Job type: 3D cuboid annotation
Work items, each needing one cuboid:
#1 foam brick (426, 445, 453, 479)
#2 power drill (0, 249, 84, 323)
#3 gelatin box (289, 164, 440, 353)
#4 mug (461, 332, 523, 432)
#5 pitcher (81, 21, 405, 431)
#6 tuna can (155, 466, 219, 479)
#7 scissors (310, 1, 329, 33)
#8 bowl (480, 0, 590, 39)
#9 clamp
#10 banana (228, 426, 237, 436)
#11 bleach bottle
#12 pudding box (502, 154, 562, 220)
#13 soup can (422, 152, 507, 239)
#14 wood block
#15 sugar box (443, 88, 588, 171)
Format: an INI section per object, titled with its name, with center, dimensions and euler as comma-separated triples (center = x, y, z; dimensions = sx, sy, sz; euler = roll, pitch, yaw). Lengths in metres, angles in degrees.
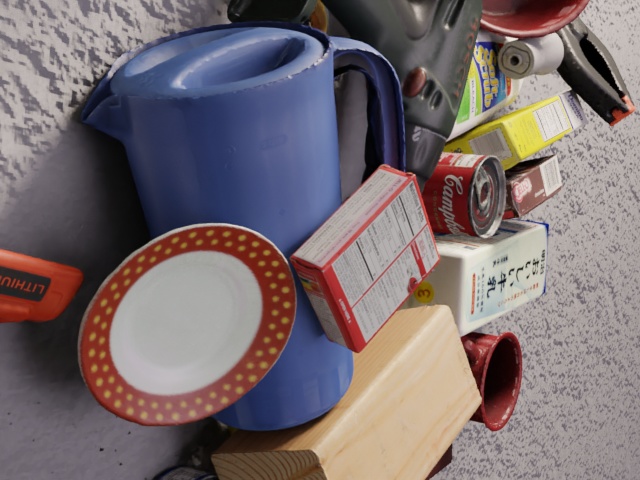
[foam brick]
center = 0.080, 0.184, 0.958
dimensions = 0.078, 0.051, 0.053
euler = -20, 112, -55
[power drill]
center = -0.178, 0.097, 0.538
dimensions = 0.184, 0.057, 0.187
euler = 24, 74, -59
[gelatin box]
center = 0.029, 0.010, 0.636
dimensions = 0.089, 0.030, 0.073
euler = -47, 135, -25
[mug]
center = 0.130, 0.120, 0.994
dimensions = 0.117, 0.082, 0.093
euler = 54, 52, -47
[pitcher]
center = -0.034, -0.008, 0.667
dimensions = 0.144, 0.149, 0.243
euler = -46, 135, -49
[tuna can]
center = -0.089, 0.196, 0.714
dimensions = 0.085, 0.034, 0.086
euler = -15, 109, -55
[scissors]
center = -0.028, -0.230, 0.746
dimensions = 0.096, 0.016, 0.201
euler = -58, 140, -36
[bowl]
center = 0.167, -0.253, 0.960
dimensions = 0.162, 0.055, 0.162
euler = 1, 85, -12
[clamp]
center = 0.236, -0.206, 1.057
dimensions = 0.164, 0.036, 0.210
euler = -15, 72, -50
[banana]
center = -0.009, 0.132, 0.823
dimensions = 0.197, 0.037, 0.069
euler = -10, 106, -56
[bleach bottle]
center = 0.132, -0.156, 0.966
dimensions = 0.250, 0.068, 0.102
euler = -32, 118, -54
[pudding box]
center = 0.167, -0.045, 1.009
dimensions = 0.113, 0.090, 0.039
euler = -25, 103, -53
[soup can]
center = 0.095, -0.040, 0.891
dimensions = 0.068, 0.102, 0.068
euler = -16, 109, -55
[wood block]
center = 0.026, 0.134, 0.764
dimensions = 0.205, 0.091, 0.090
euler = -38, 112, -51
[sugar box]
center = 0.178, -0.097, 1.015
dimensions = 0.175, 0.094, 0.048
euler = -32, 99, -52
